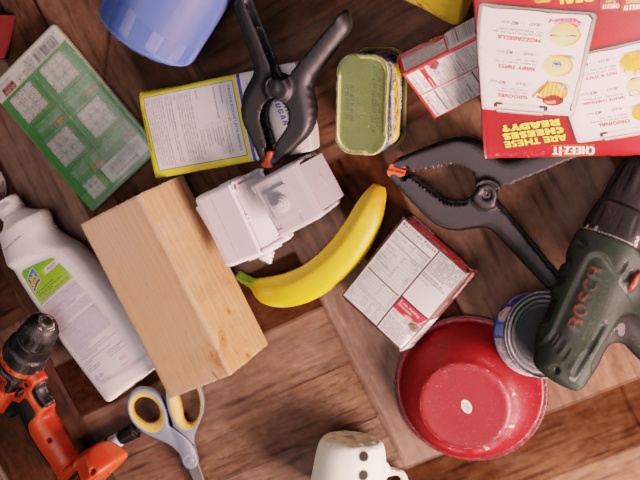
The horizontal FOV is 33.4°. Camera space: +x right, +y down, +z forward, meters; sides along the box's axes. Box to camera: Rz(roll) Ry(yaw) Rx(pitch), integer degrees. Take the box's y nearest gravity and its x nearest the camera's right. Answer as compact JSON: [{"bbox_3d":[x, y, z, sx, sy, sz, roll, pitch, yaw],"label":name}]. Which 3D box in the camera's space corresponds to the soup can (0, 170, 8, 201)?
[{"bbox_3d":[-0.398,-0.050,1.175,0.068,0.102,0.068,3,103,14],"label":"soup can"}]

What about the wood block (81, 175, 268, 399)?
[{"bbox_3d":[-0.152,0.048,1.130,0.091,0.090,0.206,-24,95,29],"label":"wood block"}]

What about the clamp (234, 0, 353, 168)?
[{"bbox_3d":[-0.027,-0.154,1.037,0.120,0.039,0.171,8,109,26],"label":"clamp"}]

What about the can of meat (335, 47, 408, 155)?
[{"bbox_3d":[0.050,-0.136,1.043,0.057,0.083,0.102,4,103,14],"label":"can of meat"}]

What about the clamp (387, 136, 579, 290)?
[{"bbox_3d":[0.169,-0.038,1.057,0.210,0.036,0.164,8,104,10],"label":"clamp"}]

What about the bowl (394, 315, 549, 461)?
[{"bbox_3d":[0.151,0.162,1.097,0.162,0.055,0.162,3,103,14],"label":"bowl"}]

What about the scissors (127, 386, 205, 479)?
[{"bbox_3d":[-0.167,0.243,1.213,0.096,0.016,0.202,-1,103,-3],"label":"scissors"}]

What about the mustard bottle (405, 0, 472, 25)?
[{"bbox_3d":[0.055,-0.266,1.006,0.192,0.096,0.058,25,95,9],"label":"mustard bottle"}]

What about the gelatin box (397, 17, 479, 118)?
[{"bbox_3d":[0.129,-0.165,1.023,0.089,0.030,0.073,-25,139,20],"label":"gelatin box"}]

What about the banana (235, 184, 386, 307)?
[{"bbox_3d":[0.000,0.019,1.116,0.198,0.037,0.069,-32,92,19],"label":"banana"}]

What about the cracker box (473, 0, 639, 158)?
[{"bbox_3d":[0.220,-0.167,0.935,0.164,0.072,0.213,0,144,13],"label":"cracker box"}]

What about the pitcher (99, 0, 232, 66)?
[{"bbox_3d":[-0.123,-0.302,1.041,0.145,0.149,0.243,30,112,-9],"label":"pitcher"}]

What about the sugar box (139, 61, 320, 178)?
[{"bbox_3d":[-0.094,-0.125,1.106,0.176,0.048,0.093,-8,100,13],"label":"sugar box"}]

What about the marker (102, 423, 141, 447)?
[{"bbox_3d":[-0.256,0.245,1.245,0.121,0.020,0.020,-31,93,19],"label":"marker"}]

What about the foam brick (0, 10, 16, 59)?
[{"bbox_3d":[-0.371,-0.223,1.143,0.053,0.078,0.051,19,105,11],"label":"foam brick"}]

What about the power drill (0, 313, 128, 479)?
[{"bbox_3d":[-0.295,0.189,1.189,0.188,0.057,0.185,52,134,11],"label":"power drill"}]

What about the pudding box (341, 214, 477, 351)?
[{"bbox_3d":[0.090,0.044,1.090,0.090,0.039,0.114,43,107,15],"label":"pudding box"}]

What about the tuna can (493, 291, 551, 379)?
[{"bbox_3d":[0.216,0.093,1.055,0.086,0.034,0.086,1,86,-13],"label":"tuna can"}]

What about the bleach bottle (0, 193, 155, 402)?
[{"bbox_3d":[-0.270,0.051,1.185,0.103,0.068,0.251,-37,88,20],"label":"bleach bottle"}]
